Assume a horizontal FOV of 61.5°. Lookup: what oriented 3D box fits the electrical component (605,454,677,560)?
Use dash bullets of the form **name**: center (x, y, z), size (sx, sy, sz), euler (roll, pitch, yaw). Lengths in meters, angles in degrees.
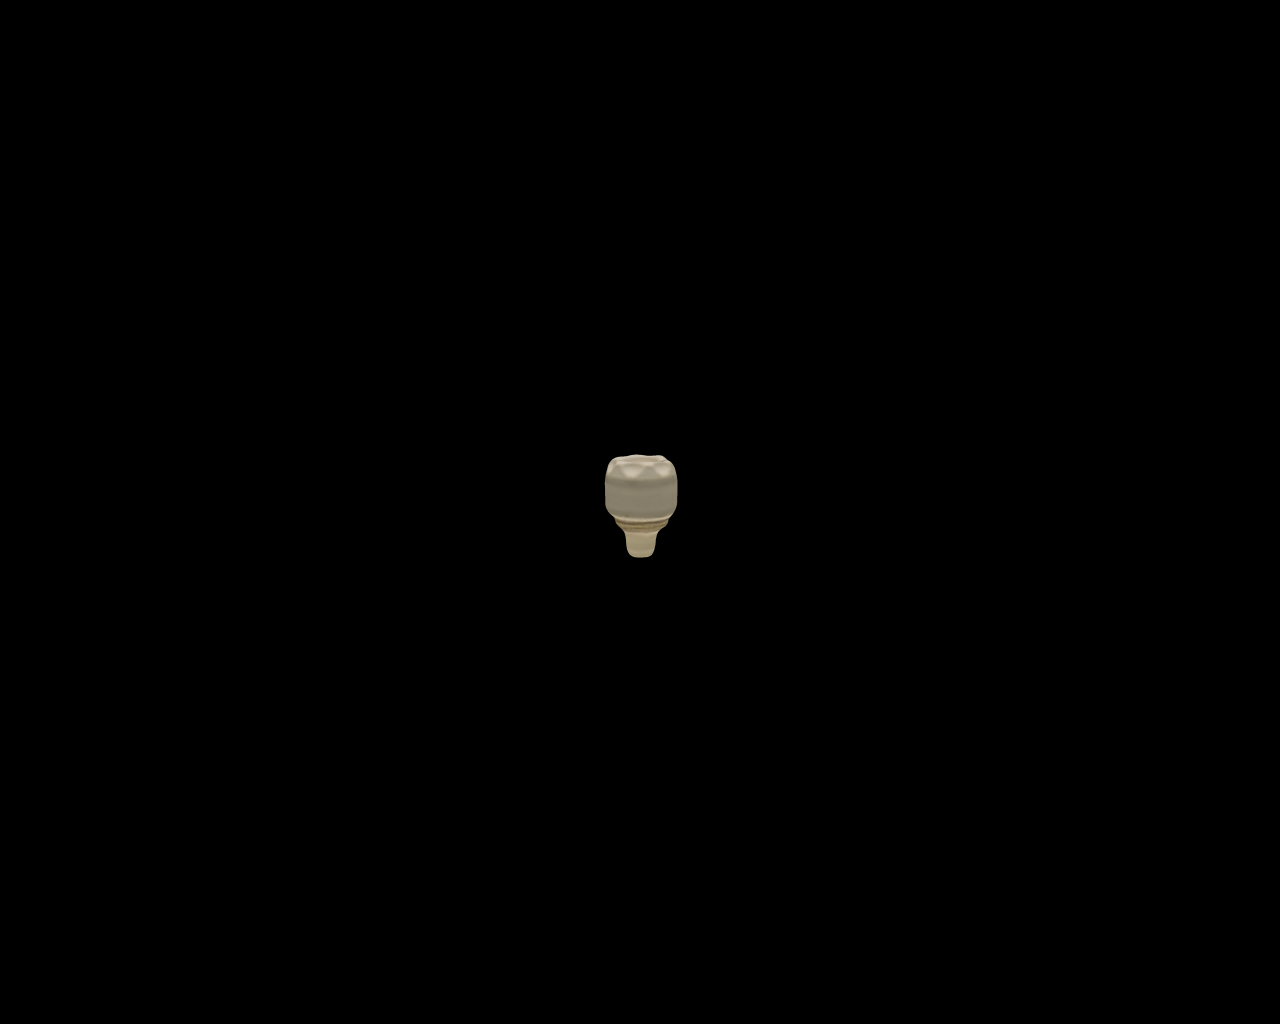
- **electrical component**: center (0.001, -0.003, 0.650), size (0.043, 0.062, 0.043), euler (0, 12, 0)
